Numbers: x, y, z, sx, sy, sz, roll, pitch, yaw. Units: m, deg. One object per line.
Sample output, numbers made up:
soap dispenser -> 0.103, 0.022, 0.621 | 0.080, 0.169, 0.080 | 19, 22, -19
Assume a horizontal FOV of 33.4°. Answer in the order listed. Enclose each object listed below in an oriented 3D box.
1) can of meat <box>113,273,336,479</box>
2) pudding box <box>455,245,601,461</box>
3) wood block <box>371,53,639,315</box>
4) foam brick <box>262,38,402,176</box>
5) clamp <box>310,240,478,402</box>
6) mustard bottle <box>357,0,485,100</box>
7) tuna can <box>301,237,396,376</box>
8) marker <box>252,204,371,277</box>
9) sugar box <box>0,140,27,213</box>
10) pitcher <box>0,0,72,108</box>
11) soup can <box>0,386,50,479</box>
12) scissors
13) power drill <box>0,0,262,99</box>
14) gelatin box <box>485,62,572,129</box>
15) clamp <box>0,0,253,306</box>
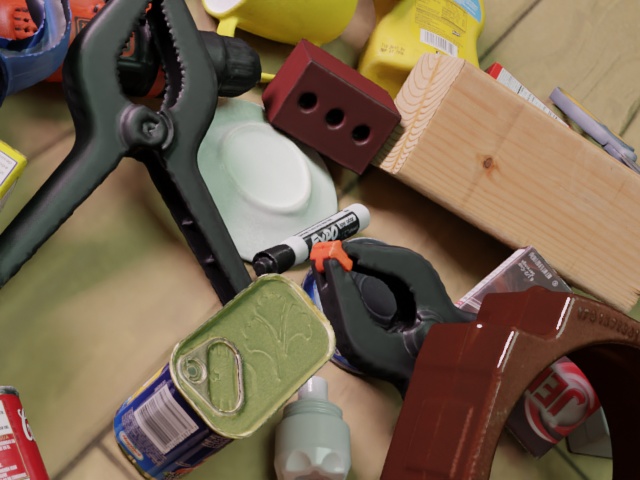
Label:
can of meat -> -0.053, 0.075, 0.564 | 0.057, 0.084, 0.101 | 49, 45, 1
pudding box -> 0.140, 0.074, 0.709 | 0.090, 0.039, 0.113 | -40, 86, -3
wood block -> 0.147, -0.041, 0.765 | 0.206, 0.091, 0.090 | 30, 4, -18
foam brick -> 0.007, -0.092, 0.731 | 0.078, 0.053, 0.051 | 28, 21, -20
clamp -> 0.056, 0.069, 0.637 | 0.171, 0.039, 0.120 | 34, 65, -18
mustard bottle -> 0.087, -0.181, 0.859 | 0.096, 0.058, 0.191 | 23, 50, -15
tuna can -> 0.031, 0.042, 0.685 | 0.086, 0.034, 0.086 | 19, 51, -26
marker -> -0.004, 0.001, 0.677 | 0.020, 0.020, 0.120 | 54, 35, 6
sugar box -> -0.202, 0.031, 0.476 | 0.048, 0.093, 0.176 | 36, 45, -11
pitcher -> -0.240, -0.167, 0.558 | 0.149, 0.145, 0.243 | 30, 36, -58
soup can -> -0.149, 0.125, 0.470 | 0.068, 0.069, 0.102 | -12, 70, -41
scissors -> 0.258, -0.066, 0.887 | 0.096, 0.016, 0.202 | 25, 23, -39
power drill -> -0.125, -0.181, 0.673 | 0.184, 0.057, 0.187 | 2, 75, -34
gelatin box -> 0.158, -0.093, 0.875 | 0.089, 0.030, 0.073 | 41, 44, -8
clamp -> -0.112, -0.056, 0.603 | 0.164, 0.036, 0.210 | 1, 84, -35
